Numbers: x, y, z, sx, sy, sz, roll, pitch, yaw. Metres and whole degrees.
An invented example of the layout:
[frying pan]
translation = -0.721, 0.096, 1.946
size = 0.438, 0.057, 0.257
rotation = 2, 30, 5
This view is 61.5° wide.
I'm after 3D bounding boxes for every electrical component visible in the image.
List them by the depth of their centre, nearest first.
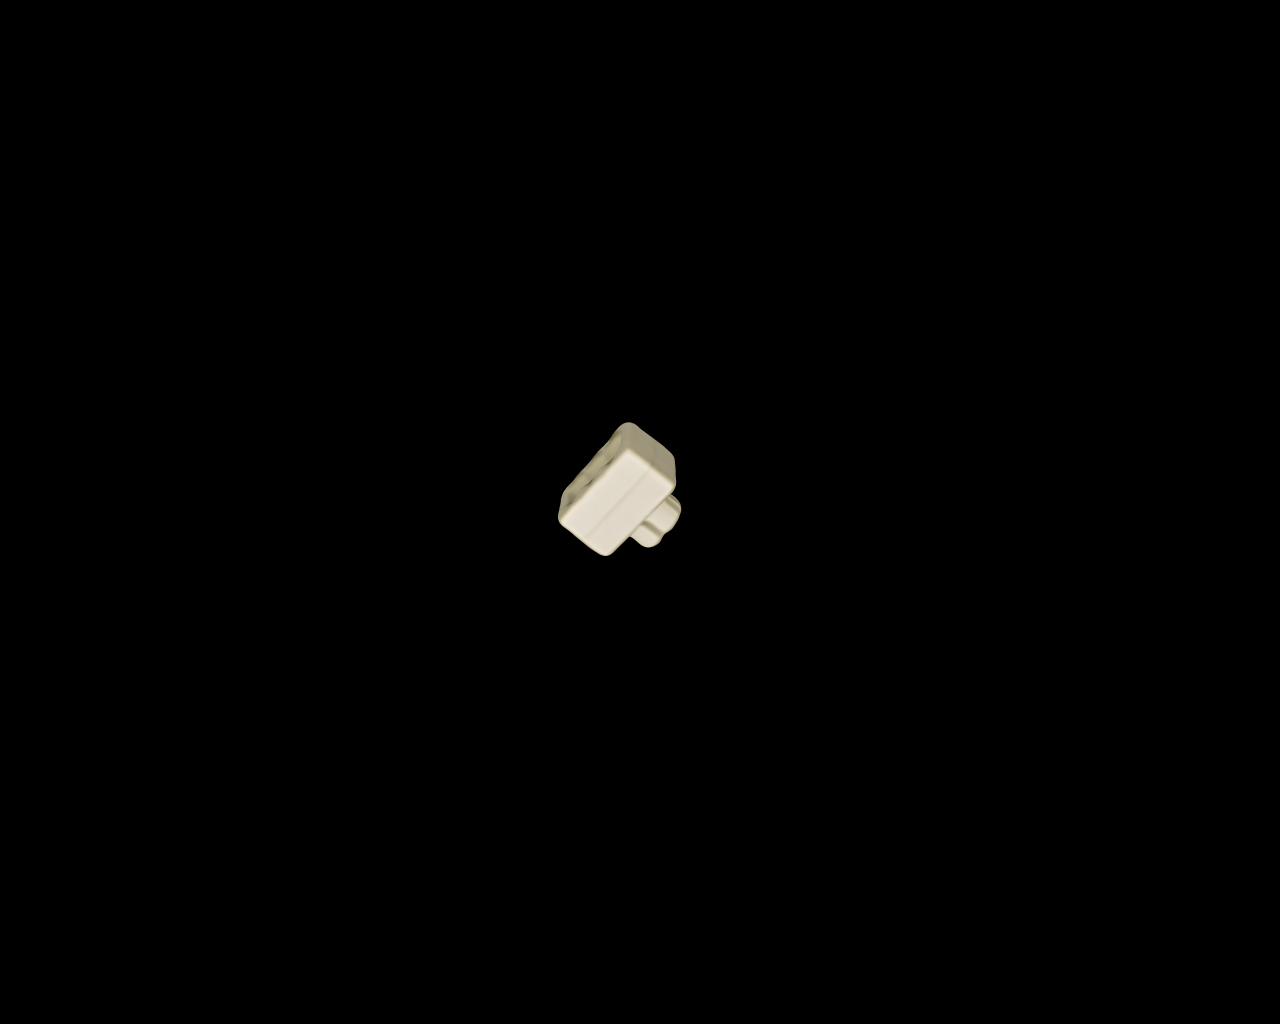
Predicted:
[electrical component]
translation = 0.001, -0.003, 0.650
size = 0.076, 0.065, 0.047
rotation = 38, 20, -16
